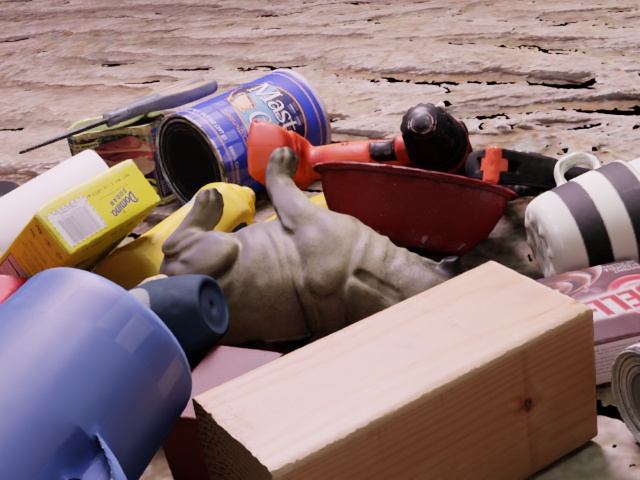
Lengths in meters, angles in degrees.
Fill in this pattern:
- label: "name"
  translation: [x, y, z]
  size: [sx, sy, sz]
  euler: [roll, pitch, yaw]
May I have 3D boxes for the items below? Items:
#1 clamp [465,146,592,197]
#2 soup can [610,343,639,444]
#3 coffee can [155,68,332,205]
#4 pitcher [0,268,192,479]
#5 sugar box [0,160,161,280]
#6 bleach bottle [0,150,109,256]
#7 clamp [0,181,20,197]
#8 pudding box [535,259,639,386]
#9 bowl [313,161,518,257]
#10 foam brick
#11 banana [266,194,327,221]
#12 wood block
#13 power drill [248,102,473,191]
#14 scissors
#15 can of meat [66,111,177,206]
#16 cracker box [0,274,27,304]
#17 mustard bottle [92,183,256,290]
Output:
- label: "clamp"
  translation: [0.160, -0.053, 0.876]
  size: [0.120, 0.039, 0.171]
  euler: [-2, -7, 37]
- label: "soup can"
  translation: [0.226, 0.076, 0.602]
  size: [0.102, 0.068, 0.069]
  euler: [-19, 26, -17]
- label: "coffee can"
  translation: [-0.073, -0.096, 1.035]
  size: [0.140, 0.103, 0.103]
  euler: [-30, 31, -36]
- label: "pitcher"
  translation: [-0.156, 0.126, 0.493]
  size: [0.149, 0.145, 0.242]
  euler: [31, 51, 7]
- label: "sugar box"
  translation: [-0.199, 0.012, 0.810]
  size: [0.093, 0.048, 0.177]
  euler: [-35, -4, -42]
- label: "bleach bottle"
  translation: [-0.286, 0.016, 0.903]
  size: [0.250, 0.103, 0.068]
  euler: [-33, 76, -29]
- label: "clamp"
  translation: [-0.327, -0.022, 1.045]
  size: [0.210, 0.036, 0.164]
  euler: [15, 32, 40]
- label: "pudding box"
  translation: [0.177, 0.055, 0.696]
  size: [0.113, 0.039, 0.090]
  euler: [-14, 25, -9]
- label: "bowl"
  translation: [0.070, -0.020, 0.831]
  size: [0.162, 0.055, 0.162]
  euler: [9, -3, 0]
- label: "foam brick"
  translation: [-0.056, 0.108, 0.654]
  size: [0.053, 0.051, 0.078]
  euler: [4, 28, 25]
- label: "banana"
  translation: [-0.014, -0.005, 0.896]
  size: [0.197, 0.037, 0.070]
  euler: [-25, 28, -30]
- label: "wood block"
  translation: [0.046, 0.099, 0.589]
  size: [0.205, 0.091, 0.090]
  euler: [-22, 28, -26]
- label: "power drill"
  translation: [0.037, -0.075, 0.917]
  size: [0.188, 0.057, 0.184]
  euler: [1, -10, 16]
- label: "scissors"
  translation: [-0.179, -0.120, 1.014]
  size: [0.201, 0.016, 0.096]
  euler: [-31, 21, -37]
- label: "can of meat"
  translation: [-0.196, -0.080, 1.066]
  size: [0.102, 0.084, 0.057]
  euler: [-6, 25, 8]
- label: "cracker box"
  translation: [-0.301, 0.082, 0.680]
  size: [0.164, 0.072, 0.213]
  euler: [5, 19, 6]
- label: "mustard bottle"
  translation: [-0.107, 0.001, 0.867]
  size: [0.096, 0.058, 0.191]
  euler: [-43, 1, 38]
